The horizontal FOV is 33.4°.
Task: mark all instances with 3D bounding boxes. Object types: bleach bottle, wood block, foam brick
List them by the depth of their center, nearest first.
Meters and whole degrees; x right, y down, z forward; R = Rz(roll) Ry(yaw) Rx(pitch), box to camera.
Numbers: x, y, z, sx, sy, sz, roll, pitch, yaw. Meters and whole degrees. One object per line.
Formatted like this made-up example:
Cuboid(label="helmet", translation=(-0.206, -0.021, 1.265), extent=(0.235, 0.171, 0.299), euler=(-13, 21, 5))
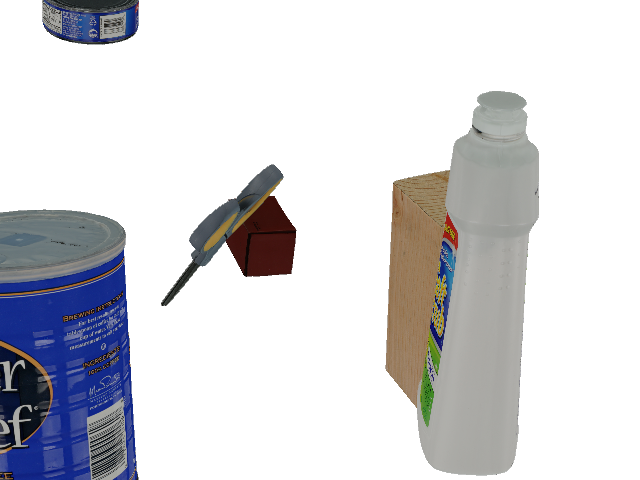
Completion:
Cuboid(label="bleach bottle", translation=(0.102, 0.024, 0.677), extent=(0.068, 0.251, 0.102), euler=(2, 30, 2))
Cuboid(label="wood block", translation=(0.120, 0.048, 0.960), extent=(0.090, 0.206, 0.091), euler=(-12, 33, -20))
Cuboid(label="foam brick", translation=(-0.062, -0.005, 1.095), extent=(0.053, 0.051, 0.078), euler=(-4, 30, -19))

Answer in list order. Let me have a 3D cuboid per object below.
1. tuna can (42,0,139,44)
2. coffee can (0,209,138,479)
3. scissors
Cuboid(label="tuna can", translation=(-0.204, -0.206, 0.951), extent=(0.086, 0.034, 0.086), euler=(5, 33, -4))
Cuboid(label="coffee can", translation=(-0.147, 0.065, 0.542), extent=(0.103, 0.140, 0.103), euler=(0, 17, 0))
Cuboid(label="scissors", translation=(-0.099, 0.012, 0.849), extent=(0.202, 0.016, 0.096), euler=(-46, -4, 33))
